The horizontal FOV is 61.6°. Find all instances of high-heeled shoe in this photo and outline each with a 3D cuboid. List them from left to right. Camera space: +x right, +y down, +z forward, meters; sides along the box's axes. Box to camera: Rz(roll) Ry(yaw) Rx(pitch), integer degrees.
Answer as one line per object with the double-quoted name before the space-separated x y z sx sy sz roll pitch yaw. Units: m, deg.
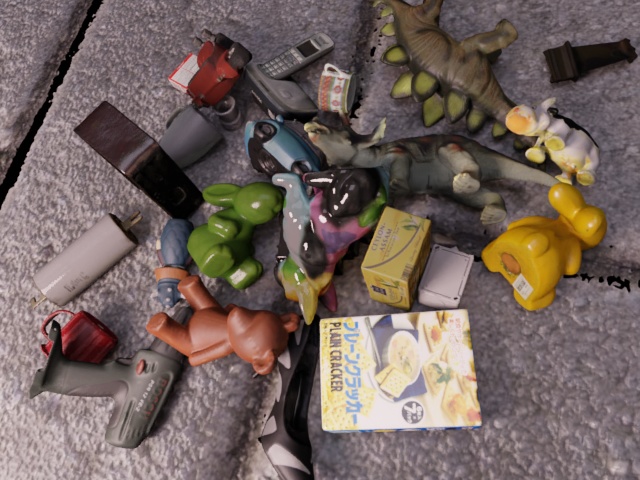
"high-heeled shoe" -0.017 0.226 0.762 0.145 0.086 0.249 -40 50 10

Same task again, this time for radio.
"radio" -0.287 -0.118 0.890 0.131 0.229 0.073 38 82 18

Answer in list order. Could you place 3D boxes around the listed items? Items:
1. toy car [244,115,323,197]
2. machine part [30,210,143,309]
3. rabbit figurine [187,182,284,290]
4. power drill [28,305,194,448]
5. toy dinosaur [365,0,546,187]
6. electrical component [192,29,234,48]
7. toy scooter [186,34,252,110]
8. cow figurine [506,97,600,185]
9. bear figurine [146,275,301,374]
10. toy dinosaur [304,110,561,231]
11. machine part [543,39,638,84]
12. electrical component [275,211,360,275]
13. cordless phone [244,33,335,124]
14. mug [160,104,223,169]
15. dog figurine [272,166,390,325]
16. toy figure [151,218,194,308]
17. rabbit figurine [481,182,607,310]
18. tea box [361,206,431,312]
"toy car" -0.049 -0.152 0.922 0.162 0.109 0.103 40 64 14
"machine part" -0.406 0.034 0.936 0.243 0.079 0.079 -41 66 -7
"rabbit figurine" -0.127 -0.027 0.882 0.170 0.121 0.159 -48 45 7
"power drill" -0.314 0.184 0.818 0.207 0.086 0.232 23 72 -27
"toy dinosaur" 0.233 -0.287 0.917 0.472 0.105 0.198 43 88 18
"electrical component" -0.201 -0.379 1.062 0.063 0.094 0.021 -14 61 48
"toy scooter" -0.191 -0.298 0.968 0.135 0.075 0.184 -51 30 7
"cow figurine" 0.359 -0.161 0.818 0.167 0.068 0.098 40 63 -17
"bear figurine" -0.137 0.125 0.784 0.196 0.131 0.120 -9 37 45
"toy dinosaur" 0.177 -0.118 0.853 0.405 0.131 0.192 2 51 0
"machine part" 0.456 -0.307 0.908 0.139 0.039 0.084 -7 63 11
"electrical component" -0.002 -0.003 0.875 0.134 0.058 0.115 -3 70 12
"cordless phone" -0.032 -0.295 0.985 0.184 0.088 0.147 -35 66 -8
"mug" -0.252 -0.192 0.992 0.107 0.080 0.110 -46 72 2
"dog figurine" 0.014 0.008 0.764 0.192 0.108 0.219 0 100 31
"toy figure" -0.245 0.041 0.910 0.064 0.057 0.154 -1 72 17
"rabbit figurine" 0.338 -0.008 0.769 0.173 0.162 0.122 -22 52 -16
"tea box" 0.113 0.034 0.774 0.068 0.169 0.098 18 72 18
